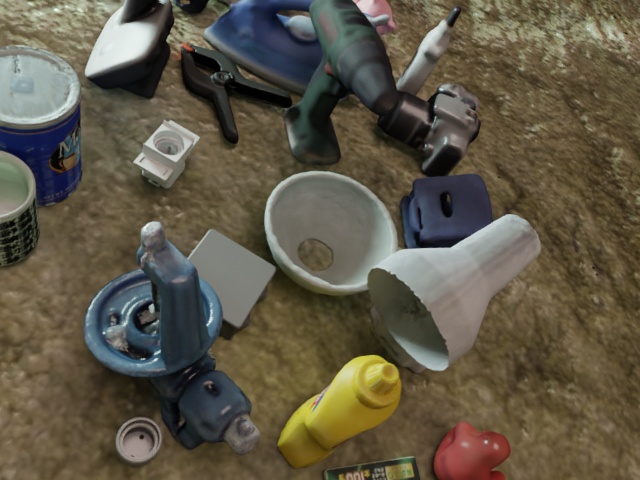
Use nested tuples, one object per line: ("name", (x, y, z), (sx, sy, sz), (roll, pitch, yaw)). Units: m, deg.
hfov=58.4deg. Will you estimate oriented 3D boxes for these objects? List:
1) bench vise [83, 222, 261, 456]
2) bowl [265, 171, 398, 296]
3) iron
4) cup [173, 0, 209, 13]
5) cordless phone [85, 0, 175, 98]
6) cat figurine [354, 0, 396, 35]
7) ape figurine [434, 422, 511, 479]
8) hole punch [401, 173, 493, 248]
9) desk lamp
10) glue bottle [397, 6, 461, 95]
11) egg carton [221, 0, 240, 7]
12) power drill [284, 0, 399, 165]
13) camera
("bench vise", (-0.114, 0.083, 0.507), (0.207, 0.219, 0.122), (34, 53, 0))
("bowl", (0.006, 0.002, 0.698), (0.168, 0.074, 0.167), (11, 57, -16))
("iron", (-0.031, -0.307, 0.832), (0.259, 0.141, 0.118), (15, 56, -14))
("cup", (-0.198, -0.383, 0.838), (0.118, 0.095, 0.091), (-19, 69, -31))
("cordless phone", (-0.229, -0.285, 0.709), (0.094, 0.185, 0.147), (12, 56, -15))
("cat figurine", (0.073, -0.368, 0.928), (0.067, 0.117, 0.127), (-4, 62, -24))
("ape figurine", (0.169, 0.232, 0.613), (0.076, 0.092, 0.077), (-2, 61, -23))
("hole punch", (0.170, -0.035, 0.779), (0.101, 0.091, 0.108), (8, 57, -18))
("desk lamp", (0.133, 0.062, 0.627), (0.204, 0.213, 0.118), (-28, 73, -33))
("glue bottle", (0.169, -0.287, 0.883), (0.037, 0.173, 0.078), (27, 54, -5))
("egg carton", (-0.095, -0.407, 0.912), (0.151, 0.069, 0.107), (-32, 76, -34))
("power drill", (0.022, -0.196, 0.744), (0.076, 0.208, 0.229), (-3, 61, -24))
("camera", (0.166, -0.187, 0.866), (0.137, 0.100, 0.143), (25, 54, -6))
